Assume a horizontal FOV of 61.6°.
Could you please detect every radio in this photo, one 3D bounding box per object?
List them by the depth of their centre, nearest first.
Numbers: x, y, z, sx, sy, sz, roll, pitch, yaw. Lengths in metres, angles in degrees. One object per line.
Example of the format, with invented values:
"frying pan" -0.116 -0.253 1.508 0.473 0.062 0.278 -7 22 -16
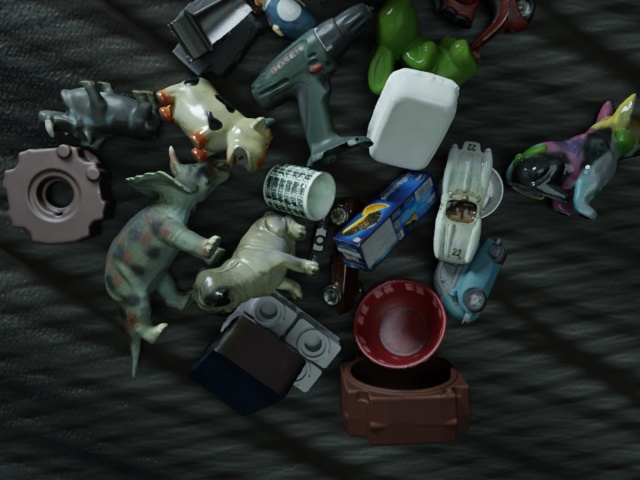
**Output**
"radio" -0.126 0.209 0.869 0.131 0.229 0.073 38 56 -4

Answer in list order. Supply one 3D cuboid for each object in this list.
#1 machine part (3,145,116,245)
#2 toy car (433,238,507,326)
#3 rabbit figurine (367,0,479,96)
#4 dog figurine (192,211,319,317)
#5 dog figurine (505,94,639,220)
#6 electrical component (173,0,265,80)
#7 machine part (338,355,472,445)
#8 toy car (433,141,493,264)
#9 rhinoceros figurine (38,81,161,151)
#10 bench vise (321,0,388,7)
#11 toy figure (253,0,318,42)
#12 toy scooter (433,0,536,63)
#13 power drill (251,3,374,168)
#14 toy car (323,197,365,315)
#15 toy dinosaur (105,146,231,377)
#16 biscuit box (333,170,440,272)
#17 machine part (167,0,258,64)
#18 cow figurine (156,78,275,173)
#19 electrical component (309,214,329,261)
"machine part" -0.435 -0.075 0.899 0.179 0.056 0.179 0 98 -2
"toy car" 0.250 0.062 0.932 0.103 0.109 0.161 23 86 12
"rabbit figurine" 0.145 -0.305 0.874 0.159 0.121 0.170 -36 113 23
"dog figurine" -0.121 0.029 0.859 0.190 0.172 0.121 -4 135 -31
"dog figurine" 0.444 -0.155 0.914 0.191 0.108 0.219 27 91 -3
"electrical component" -0.174 -0.333 0.880 0.115 0.058 0.134 41 93 -5
"machine part" 0.135 0.255 0.897 0.202 0.201 0.087 -3 97 -2
"toy car" 0.233 -0.061 0.882 0.074 0.056 0.201 9 96 9
"rhinoceros figurine" -0.359 -0.203 0.884 0.190 0.073 0.112 2 107 -5
"bench vise" 0.069 -0.500 0.831 0.223 0.129 0.240 -39 115 -5
"toy figure" -0.074 -0.385 0.881 0.154 0.058 0.064 37 55 -5
"toy scooter" 0.257 -0.378 0.891 0.184 0.075 0.135 30 95 -11
"power drill" 0.012 -0.233 0.854 0.232 0.086 0.207 -23 93 20
"toy car" 0.043 0.026 0.923 0.053 0.089 0.202 10 100 29
"toy dinosaur" -0.284 0.031 0.896 0.192 0.131 0.404 37 98 5
"biscuit box" 0.113 -0.036 0.882 0.203 0.063 0.059 -43 126 -27
"machine part" -0.163 -0.340 0.833 0.139 0.039 0.084 -30 93 2
"cow figurine" -0.159 -0.185 0.871 0.127 0.085 0.195 -38 76 -18
"electrical component" -0.002 -0.003 0.927 0.021 0.063 0.094 13 97 -5
